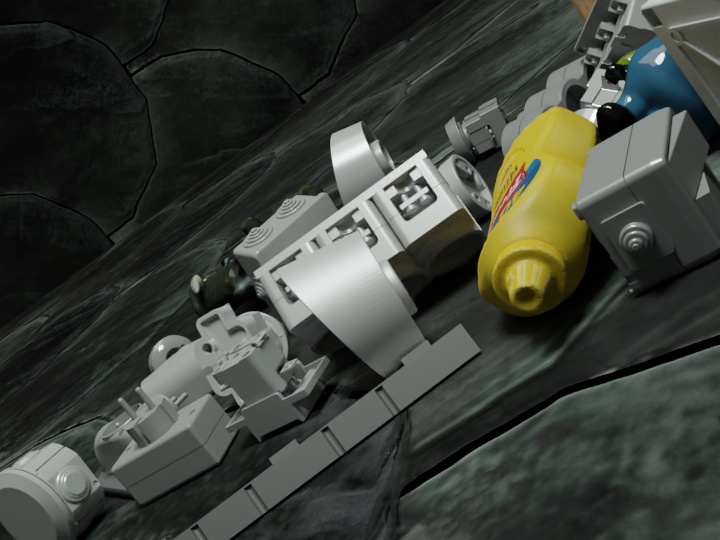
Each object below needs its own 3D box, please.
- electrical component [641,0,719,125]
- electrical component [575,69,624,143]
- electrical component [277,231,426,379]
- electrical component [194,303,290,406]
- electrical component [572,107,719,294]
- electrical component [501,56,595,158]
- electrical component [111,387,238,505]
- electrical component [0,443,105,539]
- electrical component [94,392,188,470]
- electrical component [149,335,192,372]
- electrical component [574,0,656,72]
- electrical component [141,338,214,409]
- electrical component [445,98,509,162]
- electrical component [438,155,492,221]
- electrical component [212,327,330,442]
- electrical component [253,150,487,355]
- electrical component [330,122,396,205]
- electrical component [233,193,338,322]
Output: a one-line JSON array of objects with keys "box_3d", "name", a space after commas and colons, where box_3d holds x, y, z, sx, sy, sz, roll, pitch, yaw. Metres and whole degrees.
[{"box_3d": [0.225, -0.124, 0.590, 0.056, 0.108, 0.109, -41, 14, -6], "name": "electrical component"}, {"box_3d": [0.179, -0.108, 0.775, 0.048, 0.066, 0.055, 17, 56, 31], "name": "electrical component"}, {"box_3d": [-0.001, 0.025, 0.694, 0.064, 0.099, 0.099, -32, 13, 1], "name": "electrical component"}, {"box_3d": [-0.091, 0.065, 0.859, 0.058, 0.078, 0.057, -30, -4, 22], "name": "electrical component"}, {"box_3d": [0.158, -0.037, 0.571, 0.061, 0.061, 0.096, -30, 15, 29], "name": "electrical component"}, {"box_3d": [0.153, -0.119, 0.880, 0.074, 0.052, 0.138, -22, 20, 48], "name": "electrical component"}, {"box_3d": [-0.150, 0.121, 0.805, 0.083, 0.075, 0.047, -31, 14, 24], "name": "electrical component"}, {"box_3d": [-0.247, 0.181, 0.848, 0.080, 0.080, 0.051, -27, 11, 37], "name": "electrical component"}, {"box_3d": [-0.175, 0.131, 0.905, 0.077, 0.044, 0.079, -23, 19, 48], "name": "electrical component"}, {"box_3d": [-0.191, 0.092, 1.079, 0.048, 0.048, 0.062, -44, 8, -25], "name": "electrical component"}, {"box_3d": [0.208, -0.171, 0.801, 0.121, 0.079, 0.063, 94, -167, -74], "name": "electrical component"}, {"box_3d": [-0.154, 0.091, 0.985, 0.077, 0.043, 0.079, -36, 14, 8], "name": "electrical component"}, {"box_3d": [0.116, -0.135, 1.045, 0.055, 0.048, 0.066, -26, 16, 14], "name": "electrical component"}, {"box_3d": [0.074, -0.058, 0.878, 0.047, 0.055, 0.055, -35, 13, 25], "name": "electrical component"}, {"box_3d": [-0.066, 0.079, 0.758, 0.081, 0.063, 0.042, -29, 17, 33], "name": "electrical component"}, {"box_3d": [0.013, -0.007, 0.788, 0.150, 0.061, 0.089, -36, -22, 7], "name": "electrical component"}, {"box_3d": [0.002, -0.103, 1.130, 0.064, 0.099, 0.099, -28, 15, 12], "name": "electrical component"}, {"box_3d": [-0.050, -0.008, 0.937, 0.100, 0.099, 0.048, -43, 27, -24], "name": "electrical component"}]
